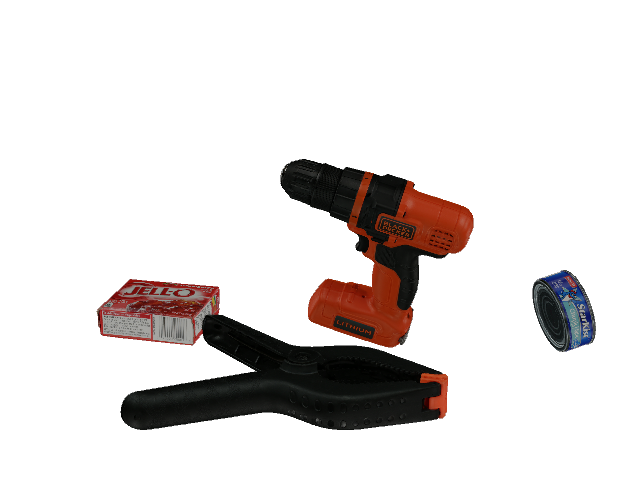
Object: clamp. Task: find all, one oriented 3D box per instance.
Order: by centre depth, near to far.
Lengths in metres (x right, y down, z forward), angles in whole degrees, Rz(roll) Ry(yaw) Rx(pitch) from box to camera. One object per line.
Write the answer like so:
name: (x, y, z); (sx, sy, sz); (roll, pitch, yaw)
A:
clamp: (-0.016, 0.093, 0.748); (0.210, 0.036, 0.164); (2, 18, 7)

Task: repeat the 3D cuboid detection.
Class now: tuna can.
tuna can: (0.265, 0.078, 1.169); (0.033, 0.086, 0.086); (-17, 3, -9)

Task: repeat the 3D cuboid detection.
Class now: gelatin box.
gelatin box: (-0.142, 0.062, 0.946); (0.089, 0.030, 0.073); (5, 19, 12)

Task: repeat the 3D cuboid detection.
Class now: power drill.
power drill: (0.039, 0.013, 1.035); (0.184, 0.188, 0.057); (19, 46, 5)
